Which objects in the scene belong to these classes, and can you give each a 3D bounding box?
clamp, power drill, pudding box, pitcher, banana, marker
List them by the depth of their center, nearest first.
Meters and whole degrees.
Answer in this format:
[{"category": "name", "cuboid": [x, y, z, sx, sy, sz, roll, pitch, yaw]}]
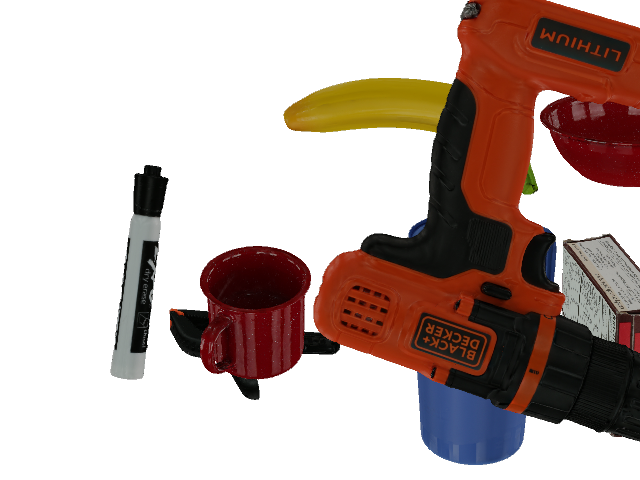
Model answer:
[{"category": "power drill", "cuboid": [0.107, -0.011, 0.502, 0.184, 0.188, 0.057, 18, 6, 2]}, {"category": "marker", "cuboid": [-0.102, 0.018, 0.604, 0.020, 0.121, 0.020, 8, 4, -1]}, {"category": "pudding box", "cuboid": [0.189, 0.059, 0.690, 0.039, 0.090, 0.113, -6, 24, -5]}, {"category": "banana", "cuboid": [0.073, -0.091, 0.793, 0.198, 0.069, 0.037, 16, -38, 16]}, {"category": "pitcher", "cuboid": [0.165, 0.098, 1.092, 0.149, 0.243, 0.145, 1, 22, 8]}, {"category": "clamp", "cuboid": [-0.104, 0.125, 1.259, 0.210, 0.036, 0.164, 14, 23, 26]}]

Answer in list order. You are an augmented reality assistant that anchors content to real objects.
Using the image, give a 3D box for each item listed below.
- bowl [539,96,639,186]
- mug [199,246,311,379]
[{"category": "bowl", "cuboid": [0.283, -0.090, 0.977, 0.162, 0.055, 0.162, -4, 24, 1]}, {"category": "mug", "cuboid": [-0.061, 0.070, 0.904, 0.093, 0.081, 0.117, 20, 39, 25]}]
